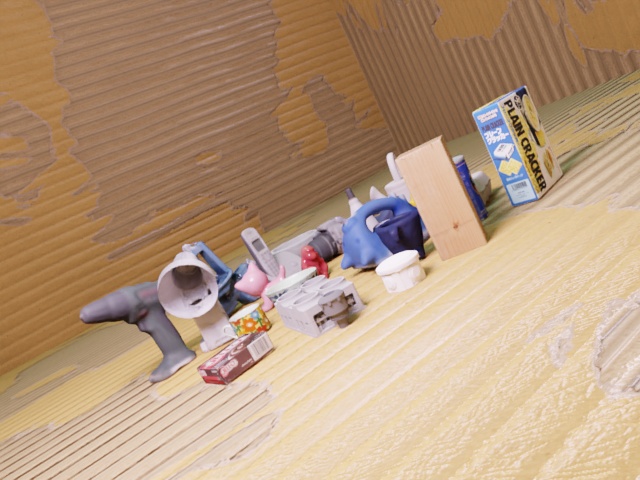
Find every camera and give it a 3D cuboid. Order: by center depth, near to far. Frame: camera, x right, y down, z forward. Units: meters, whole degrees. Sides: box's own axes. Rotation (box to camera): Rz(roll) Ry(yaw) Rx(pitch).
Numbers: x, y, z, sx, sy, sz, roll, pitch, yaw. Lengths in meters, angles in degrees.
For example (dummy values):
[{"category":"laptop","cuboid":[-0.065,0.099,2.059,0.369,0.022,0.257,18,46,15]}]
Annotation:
[{"category":"camera","cuboid":[0.015,0.006,1.597,0.137,0.101,0.143,-30,9,-27]}]

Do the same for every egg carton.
[{"category":"egg carton","cuboid":[0.356,-0.112,1.378,0.107,0.069,0.150,-22,8,27]}]

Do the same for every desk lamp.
[{"category":"desk lamp","cuboid":[-0.259,0.129,1.235,0.118,0.213,0.203,-27,8,-5]}]

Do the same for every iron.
[{"category":"iron","cuboid":[0.146,-0.033,1.268,0.259,0.141,0.118,-31,9,-33]}]

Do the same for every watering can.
[{"category":"watering can","cuboid":[0.223,-0.147,1.586,0.173,0.194,0.101,-26,8,-1]}]

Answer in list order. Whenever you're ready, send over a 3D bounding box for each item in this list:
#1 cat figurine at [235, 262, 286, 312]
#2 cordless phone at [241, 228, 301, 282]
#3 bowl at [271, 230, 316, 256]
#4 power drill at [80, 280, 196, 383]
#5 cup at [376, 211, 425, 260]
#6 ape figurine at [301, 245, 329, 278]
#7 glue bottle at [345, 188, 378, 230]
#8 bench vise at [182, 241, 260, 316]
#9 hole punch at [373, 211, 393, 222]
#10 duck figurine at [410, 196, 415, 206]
[{"category":"cat figurine","cuboid":[-0.128,0.103,1.347,0.127,0.118,0.067,-24,8,14]},{"category":"cordless phone","cuboid":[-0.125,0.038,1.521,0.094,0.185,0.148,-20,10,36]},{"category":"bowl","cuboid":[-0.066,0.035,1.769,0.167,0.075,0.167,-26,8,4]},{"category":"power drill","cuboid":[-0.358,0.186,1.200,0.075,0.208,0.230,-19,10,41]},{"category":"cup","cuboid":[0.166,0.004,1.121,0.091,0.095,0.118,-24,8,18]},{"category":"ape figurine","cuboid":[-0.019,0.056,1.394,0.076,0.092,0.078,-18,11,45]},{"category":"glue bottle","cuboid":[0.104,-0.046,1.375,0.078,0.173,0.037,-17,12,48]},{"category":"bench vise","cuboid":[-0.266,0.089,1.507,0.121,0.220,0.208,-22,9,29]},{"category":"hole punch","cuboid":[0.164,-0.054,1.543,0.101,0.091,0.108,-31,9,-31]},{"category":"duck figurine","cuboid":[0.269,-0.096,1.499,0.105,0.086,0.077,-33,10,-40]}]
